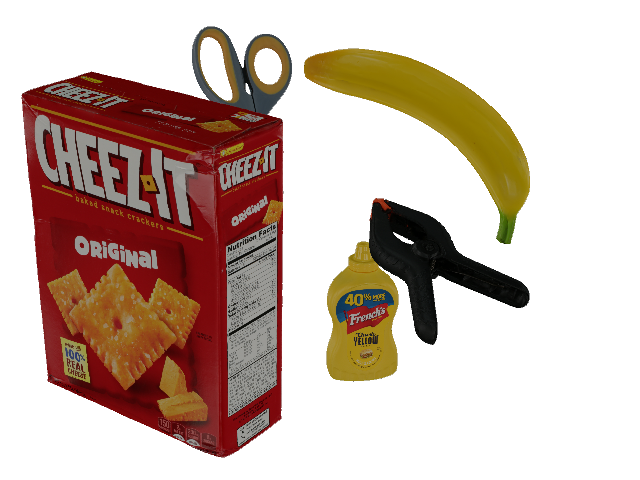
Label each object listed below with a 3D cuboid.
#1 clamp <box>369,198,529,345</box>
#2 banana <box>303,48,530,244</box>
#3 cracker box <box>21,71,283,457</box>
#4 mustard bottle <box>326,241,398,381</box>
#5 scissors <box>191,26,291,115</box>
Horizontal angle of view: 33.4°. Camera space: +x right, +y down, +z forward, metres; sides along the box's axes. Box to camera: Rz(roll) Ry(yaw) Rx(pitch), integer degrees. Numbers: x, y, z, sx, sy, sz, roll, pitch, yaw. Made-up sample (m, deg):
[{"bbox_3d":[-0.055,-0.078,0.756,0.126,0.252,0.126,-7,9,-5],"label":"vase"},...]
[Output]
[{"bbox_3d":[0.108,0.020,0.978,0.120,0.039,0.171,-7,46,-27],"label":"clamp"},{"bbox_3d":[0.081,-0.083,0.755,0.198,0.070,0.037,41,6,0],"label":"banana"},{"bbox_3d":[-0.108,0.015,0.687,0.164,0.214,0.072,17,30,31],"label":"cracker box"},{"bbox_3d":[0.057,0.093,1.437,0.096,0.192,0.058,-3,21,-8],"label":"mustard bottle"},{"bbox_3d":[-0.045,-0.090,0.900,0.096,0.202,0.016,-23,-1,-26],"label":"scissors"}]
